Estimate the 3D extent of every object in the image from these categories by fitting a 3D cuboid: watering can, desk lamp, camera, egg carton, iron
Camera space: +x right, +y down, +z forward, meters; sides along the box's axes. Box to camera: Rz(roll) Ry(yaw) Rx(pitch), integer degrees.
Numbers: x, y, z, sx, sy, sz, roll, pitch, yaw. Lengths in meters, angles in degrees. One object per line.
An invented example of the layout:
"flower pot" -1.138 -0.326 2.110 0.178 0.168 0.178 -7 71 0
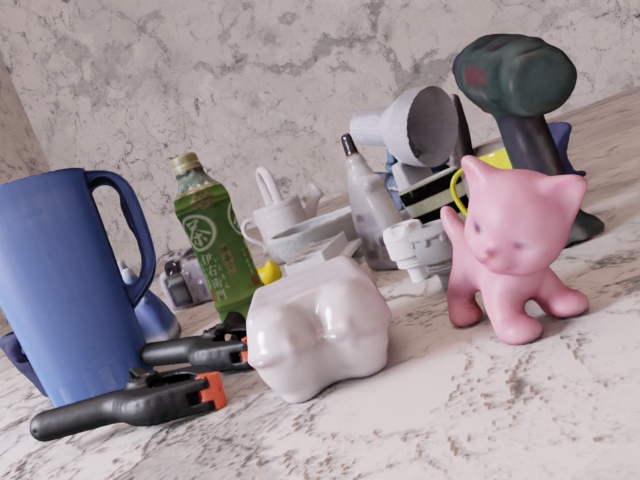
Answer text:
"watering can" -0.077 -0.059 1.154 0.173 0.194 0.100 -26 8 -34
"desk lamp" 0.136 -0.125 0.926 0.118 0.213 0.202 -25 8 -34
"camera" -0.208 0.053 1.060 0.142 0.101 0.137 -17 7 31
"egg carton" -0.001 0.062 0.439 0.107 0.069 0.150 -21 6 -2
"iron" -0.288 0.087 0.848 0.119 0.141 0.257 -26 8 -34

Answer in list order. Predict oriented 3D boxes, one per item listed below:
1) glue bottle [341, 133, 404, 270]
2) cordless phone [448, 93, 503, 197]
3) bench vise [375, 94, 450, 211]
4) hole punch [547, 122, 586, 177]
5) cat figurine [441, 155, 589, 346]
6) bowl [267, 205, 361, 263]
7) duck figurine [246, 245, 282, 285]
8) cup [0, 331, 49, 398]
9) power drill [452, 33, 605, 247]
"glue bottle" 0.061 -0.048 0.700 0.037 0.173 0.078 -24 7 -26
"cordless phone" 0.246 -0.154 0.938 0.094 0.185 0.147 -22 7 -11
"bench vise" 0.145 -0.151 1.091 0.207 0.220 0.122 -18 7 27
"hole punch" 0.296 -0.106 0.796 0.101 0.091 0.108 -25 7 -31
"cat figurine" 0.117 -0.001 0.370 0.067 0.118 0.127 -23 7 -15
"bowl" 0.008 0.003 0.891 0.167 0.075 0.167 -21 6 3
"duck figurine" -0.116 0.045 0.888 0.104 0.086 0.078 -19 7 20
"cup" -0.335 0.147 0.702 0.091 0.095 0.117 -21 6 0
"power drill" 0.189 -0.099 0.549 0.075 0.208 0.229 -21 6 4
